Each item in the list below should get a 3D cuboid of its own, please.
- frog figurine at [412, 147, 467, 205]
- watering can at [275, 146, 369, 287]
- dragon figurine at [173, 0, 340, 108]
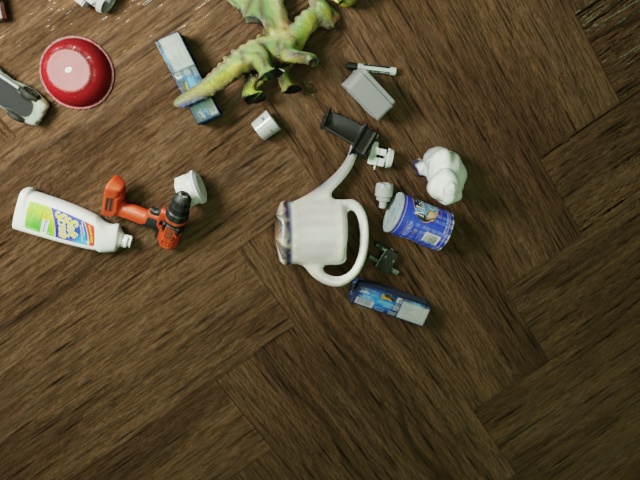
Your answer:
[{"bbox_3d":[0.297,-0.150,1.208,0.123,0.161,0.136,-17,104,-3],"label":"frog figurine"},{"bbox_3d":[0.004,-0.062,1.228,0.224,0.104,0.348,-1,88,-6],"label":"watering can"},{"bbox_3d":[-0.143,-0.442,1.138,0.411,0.121,0.245,-14,80,-9],"label":"dragon figurine"}]
